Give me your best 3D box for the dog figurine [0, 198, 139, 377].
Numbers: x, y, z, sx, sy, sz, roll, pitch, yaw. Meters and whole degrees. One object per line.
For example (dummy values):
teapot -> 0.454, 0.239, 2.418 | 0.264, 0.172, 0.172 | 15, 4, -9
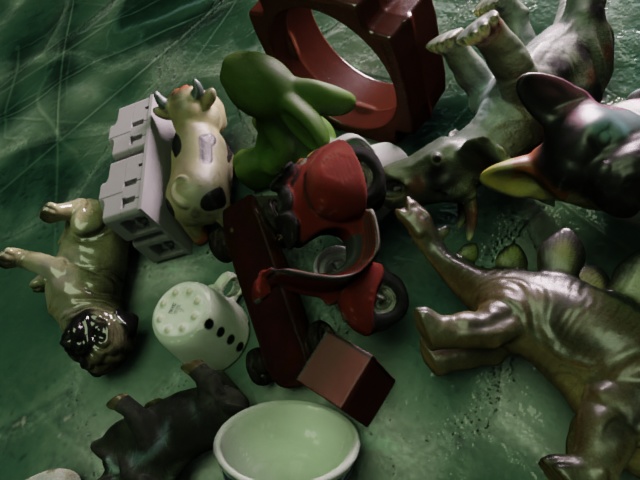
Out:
dog figurine -> -0.257, 0.048, 0.646 | 0.191, 0.121, 0.172 | 35, 80, 21

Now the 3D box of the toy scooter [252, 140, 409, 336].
toy scooter -> -0.001, -0.001, 0.479 | 0.135, 0.075, 0.184 | -7, 77, -16

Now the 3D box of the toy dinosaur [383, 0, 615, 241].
toy dinosaur -> 0.226, -0.164, 0.546 | 0.405, 0.192, 0.131 | -40, 19, -22

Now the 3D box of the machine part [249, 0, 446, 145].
machine part -> 0.034, -0.215, 0.610 | 0.201, 0.201, 0.087 | 24, 68, 33

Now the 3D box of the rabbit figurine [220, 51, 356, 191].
rabbit figurine -> -0.046, -0.135, 0.613 | 0.159, 0.170, 0.121 | 16, 68, 31

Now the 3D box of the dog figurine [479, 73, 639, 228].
dog figurine -> 0.227, -0.072, 0.417 | 0.219, 0.108, 0.192 | 9, 31, -12

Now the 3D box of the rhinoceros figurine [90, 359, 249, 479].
rhinoceros figurine -> -0.154, 0.198, 0.518 | 0.190, 0.073, 0.112 | -32, 64, -2

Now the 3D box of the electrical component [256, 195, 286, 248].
electrical component -> -0.058, -0.021, 0.624 | 0.102, 0.045, 0.078 | 5, 64, 26

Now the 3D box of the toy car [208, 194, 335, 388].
toy car -> -0.050, 0.050, 0.550 | 0.089, 0.053, 0.202 | -30, 69, 22

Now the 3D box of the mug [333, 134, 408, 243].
mug -> 0.043, -0.067, 0.579 | 0.107, 0.109, 0.081 | -34, 32, -13

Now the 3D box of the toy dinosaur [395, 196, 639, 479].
toy dinosaur -> 0.231, 0.112, 0.387 | 0.198, 0.105, 0.472 | -38, 64, -8

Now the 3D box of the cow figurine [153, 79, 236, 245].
cow figurine -> -0.153, -0.107, 0.668 | 0.086, 0.127, 0.195 | -11, 59, 13

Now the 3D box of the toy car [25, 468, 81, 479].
toy car -> -0.250, 0.315, 0.491 | 0.073, 0.056, 0.202 | -24, 55, 0
